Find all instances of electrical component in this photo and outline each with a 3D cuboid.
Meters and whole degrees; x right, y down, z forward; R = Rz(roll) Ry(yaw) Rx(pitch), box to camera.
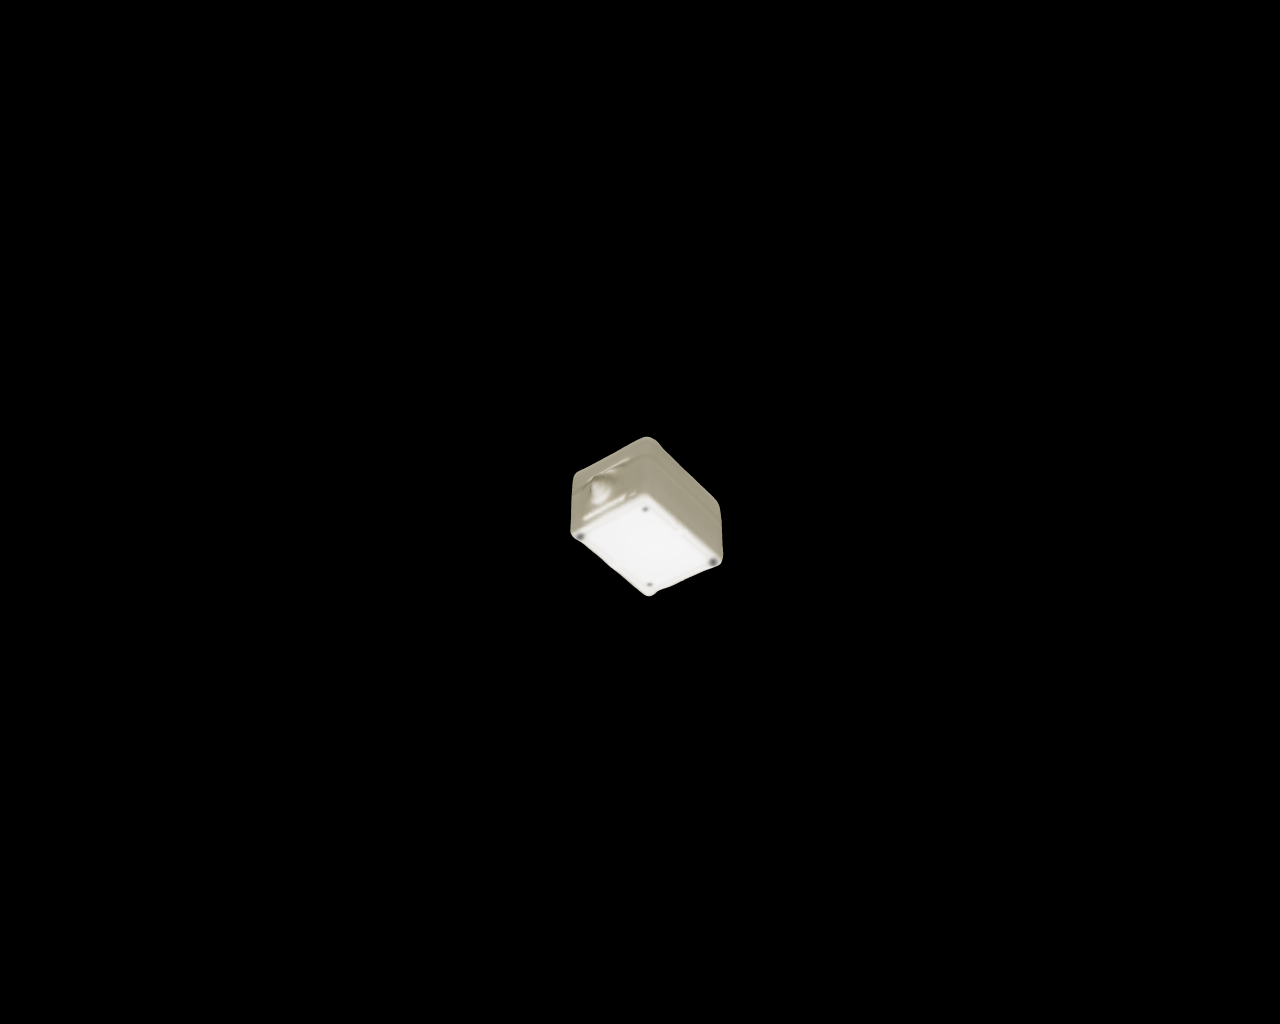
[{"bbox_3d":[0.001,-0.003,0.650,0.061,0.061,0.096,-27,-49,26],"label":"electrical component"}]
